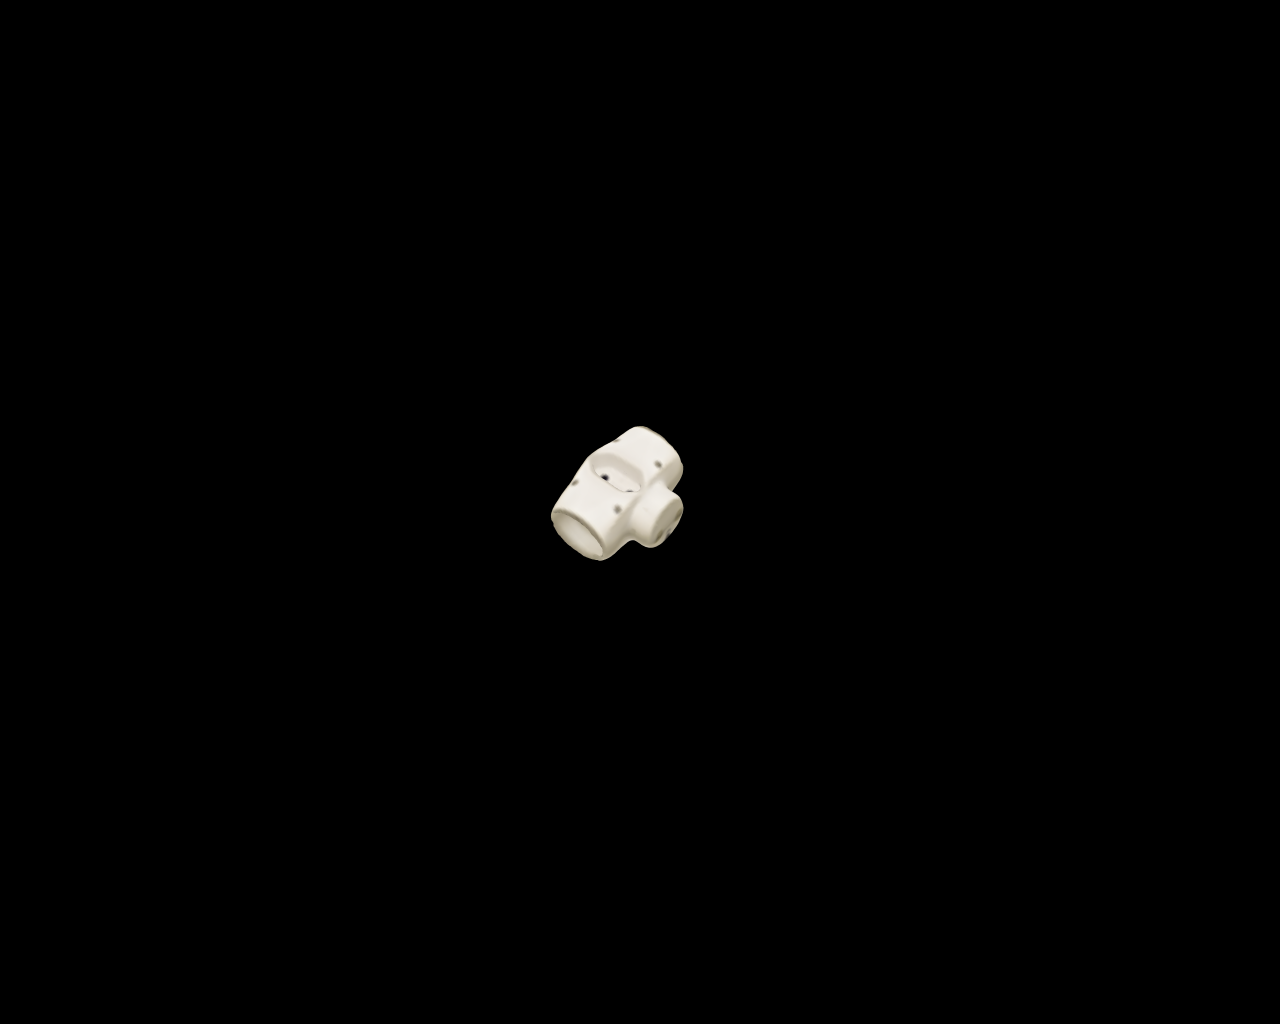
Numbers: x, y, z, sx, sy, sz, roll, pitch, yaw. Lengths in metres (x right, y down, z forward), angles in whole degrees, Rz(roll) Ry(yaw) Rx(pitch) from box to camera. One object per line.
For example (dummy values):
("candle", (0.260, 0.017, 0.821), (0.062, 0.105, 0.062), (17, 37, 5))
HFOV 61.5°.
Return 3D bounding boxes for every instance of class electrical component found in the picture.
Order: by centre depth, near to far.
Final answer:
("electrical component", (0.001, -0.003, 0.650), (0.079, 0.077, 0.043), (33, -28, 20))
